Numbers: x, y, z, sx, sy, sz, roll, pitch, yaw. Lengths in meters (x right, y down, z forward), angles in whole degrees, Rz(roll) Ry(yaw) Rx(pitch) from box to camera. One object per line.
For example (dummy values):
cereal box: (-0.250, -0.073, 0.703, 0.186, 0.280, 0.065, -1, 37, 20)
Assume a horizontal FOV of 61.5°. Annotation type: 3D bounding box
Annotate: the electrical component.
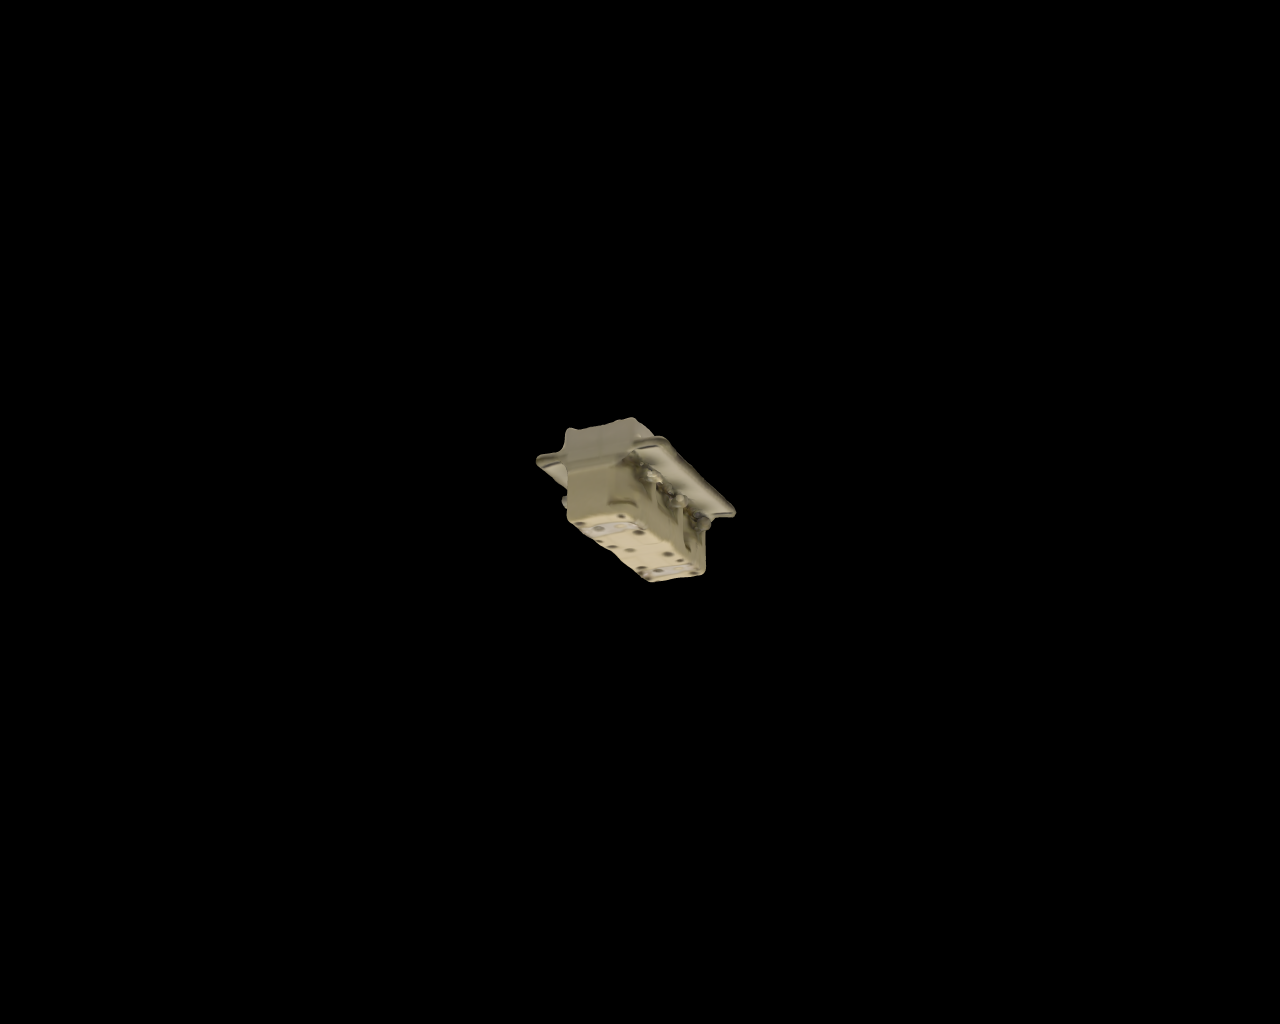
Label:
electrical component: (0.001, -0.003, 0.650, 0.079, 0.063, 0.121, -9, -24, 22)
